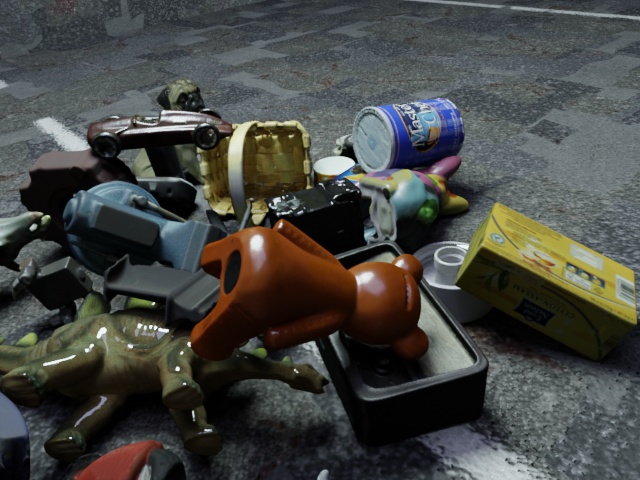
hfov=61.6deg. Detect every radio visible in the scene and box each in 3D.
[{"bbox_3d":[0.064,0.097,0.576,0.131,0.073,0.230,-14,33,-11],"label":"radio"}]

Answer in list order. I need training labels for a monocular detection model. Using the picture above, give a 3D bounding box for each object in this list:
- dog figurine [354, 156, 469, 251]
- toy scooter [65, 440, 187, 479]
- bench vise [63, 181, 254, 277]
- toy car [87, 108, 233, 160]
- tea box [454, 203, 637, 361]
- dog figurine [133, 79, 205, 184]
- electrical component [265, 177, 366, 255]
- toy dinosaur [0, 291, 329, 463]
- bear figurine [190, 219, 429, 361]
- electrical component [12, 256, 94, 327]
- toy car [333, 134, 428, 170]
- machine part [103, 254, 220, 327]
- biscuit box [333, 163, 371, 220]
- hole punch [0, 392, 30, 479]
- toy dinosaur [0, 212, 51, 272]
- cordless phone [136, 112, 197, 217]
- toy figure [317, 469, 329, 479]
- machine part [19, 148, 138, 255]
[{"bbox_3d":[0.143,-0.059,0.765,0.219,0.108,0.192,-19,10,-27],"label":"dog figurine"},{"bbox_3d":[-0.192,0.235,0.411,0.135,0.075,0.184,1,38,14],"label":"toy scooter"},{"bbox_3d":[-0.225,-0.005,0.695,0.223,0.128,0.241,8,-4,-37],"label":"bench vise"},{"bbox_3d":[-0.227,-0.158,0.766,0.202,0.053,0.089,-6,28,-3],"label":"toy car"},{"bbox_3d":[0.245,0.042,0.585,0.170,0.068,0.098,29,41,10],"label":"tea box"},{"bbox_3d":[-0.284,-0.184,0.971,0.172,0.190,0.121,-29,39,-29],"label":"dog figurine"},{"bbox_3d":[-0.001,-0.002,0.687,0.115,0.134,0.058,-19,35,-14],"label":"electrical component"},{"bbox_3d":[-0.223,0.125,0.567,0.472,0.104,0.199,1,24,9],"label":"toy dinosaur"},{"bbox_3d":[-0.002,0.054,0.499,0.196,0.132,0.120,15,60,-31],"label":"bear figurine"},{"bbox_3d":[-0.336,0.066,0.680,0.078,0.102,0.045,-16,37,3],"label":"electrical component"},{"bbox_3d":[0.124,-0.154,0.959,0.202,0.073,0.056,-1,37,8],"label":"toy car"},{"bbox_3d":[-0.162,0.051,0.555,0.139,0.039,0.084,10,32,20],"label":"machine part"},{"bbox_3d":[0.050,-0.069,0.850,0.059,0.062,0.203,19,40,35],"label":"biscuit box"},{"bbox_3d":[-0.290,0.191,0.451,0.116,0.142,0.092,15,11,10],"label":"hole punch"},{"bbox_3d":[-0.503,0.092,0.631,0.131,0.192,0.405,19,54,9],"label":"toy dinosaur"},{"bbox_3d":[-0.293,-0.119,0.876,0.147,0.184,0.089,2,38,12],"label":"cordless phone"},{"bbox_3d":[-0.044,0.225,0.412,0.154,0.064,0.058,-11,-5,-17],"label":"toy figure"},{"bbox_3d":[-0.350,-0.051,0.798,0.179,0.179,0.056,-2,36,7],"label":"machine part"}]
